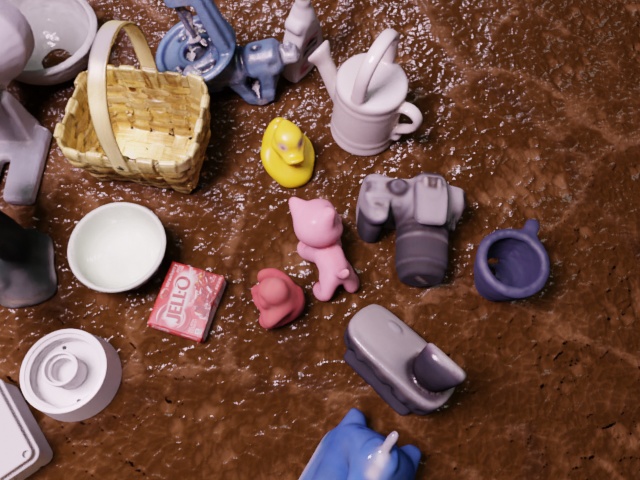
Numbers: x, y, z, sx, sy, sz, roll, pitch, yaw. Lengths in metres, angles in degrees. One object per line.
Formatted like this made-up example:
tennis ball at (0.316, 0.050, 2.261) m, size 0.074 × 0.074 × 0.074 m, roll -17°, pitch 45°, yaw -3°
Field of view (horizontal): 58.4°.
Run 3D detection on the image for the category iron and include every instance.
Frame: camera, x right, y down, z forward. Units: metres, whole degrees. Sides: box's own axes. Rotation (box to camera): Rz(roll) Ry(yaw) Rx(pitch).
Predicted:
iron at (0.014, 0.308, 0.597) m, size 0.118 × 0.141 × 0.258 m, roll 30°, pitch 69°, yaw 9°

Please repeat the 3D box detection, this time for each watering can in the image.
watering can at (0.062, -0.209, 0.786) m, size 0.173 × 0.194 × 0.101 m, roll 13°, pitch 67°, yaw 2°

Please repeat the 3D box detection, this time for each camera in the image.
camera at (0.121, -0.015, 0.759) m, size 0.143 × 0.101 × 0.137 m, roll 5°, pitch 67°, yaw -1°

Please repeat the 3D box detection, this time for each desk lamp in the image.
desk lamp at (-0.431, -0.181, 0.737) m, size 0.118 × 0.213 × 0.203 m, roll 1°, pitch 67°, yaw -2°

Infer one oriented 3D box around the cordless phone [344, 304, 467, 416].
cordless phone at (0.100, 0.125, 0.654) m, size 0.147 × 0.185 × 0.094 m, roll 39°, pitch 71°, yaw 13°

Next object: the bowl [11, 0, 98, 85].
bowl at (-0.409, -0.292, 0.859) m, size 0.167 × 0.075 × 0.167 m, roll 1°, pitch 67°, yaw -3°

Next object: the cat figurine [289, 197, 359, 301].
cat figurine at (0.007, 0.003, 0.736) m, size 0.067 × 0.118 × 0.127 m, roll -22°, pitch 70°, yaw -11°

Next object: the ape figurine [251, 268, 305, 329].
ape figurine at (-0.056, 0.070, 0.719) m, size 0.076 × 0.092 × 0.078 m, roll 15°, pitch 67°, yaw 3°

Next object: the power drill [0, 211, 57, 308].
power drill at (-0.383, 0.005, 0.664) m, size 0.075 × 0.208 × 0.229 m, roll -14°, pitch 69°, yaw -8°

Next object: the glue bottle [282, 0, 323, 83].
glue bottle at (-0.026, -0.310, 0.835) m, size 0.037 × 0.173 × 0.078 m, roll 31°, pitch 69°, yaw 10°

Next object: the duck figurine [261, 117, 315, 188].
duck figurine at (-0.046, -0.136, 0.809) m, size 0.077 × 0.086 × 0.104 m, roll -16°, pitch 69°, yaw -9°

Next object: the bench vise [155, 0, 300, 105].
bench vise at (-0.139, -0.284, 0.793) m, size 0.207 × 0.220 × 0.121 m, roll -18°, pitch 69°, yaw -10°

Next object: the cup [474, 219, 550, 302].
cup at (0.244, 0.033, 0.749) m, size 0.091 × 0.095 × 0.118 m, roll 30°, pitch 69°, yaw 9°
